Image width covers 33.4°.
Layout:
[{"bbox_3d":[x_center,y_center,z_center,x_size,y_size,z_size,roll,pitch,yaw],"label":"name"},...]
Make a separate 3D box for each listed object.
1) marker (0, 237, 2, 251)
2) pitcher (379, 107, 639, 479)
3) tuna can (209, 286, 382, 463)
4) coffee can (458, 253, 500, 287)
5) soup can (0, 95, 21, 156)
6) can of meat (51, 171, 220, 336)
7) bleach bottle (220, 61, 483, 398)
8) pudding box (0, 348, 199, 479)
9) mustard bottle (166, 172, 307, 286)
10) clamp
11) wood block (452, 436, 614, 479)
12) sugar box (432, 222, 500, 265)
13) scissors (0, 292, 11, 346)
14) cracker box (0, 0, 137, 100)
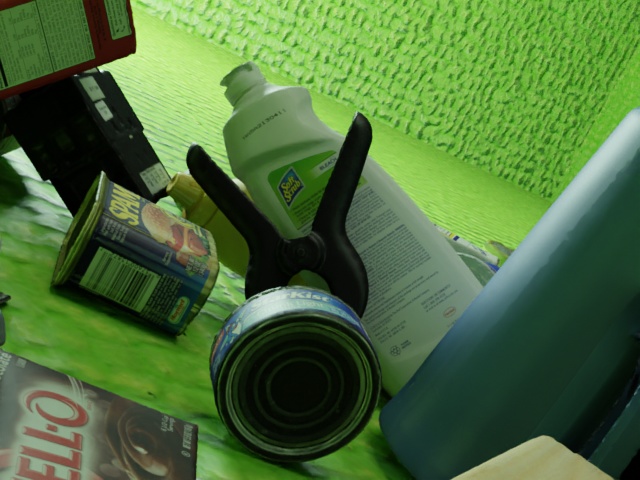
[{"bbox_3d":[-0.193,0.011,0.543,0.020,0.020,0.121,28,11,0],"label":"marker"},{"bbox_3d":[0.153,0.054,0.596,0.149,0.243,0.144,43,16,33],"label":"pitcher"},{"bbox_3d":[-0.012,0.069,0.541,0.086,0.086,0.034,24,14,-16],"label":"tuna can"},{"bbox_3d":[0.138,0.073,0.834,0.140,0.103,0.103,16,16,-46],"label":"coffee can"},{"bbox_3d":[-0.244,-0.093,0.772,0.068,0.068,0.102,27,11,-3],"label":"soup can"},{"bbox_3d":[-0.111,0.009,0.655,0.084,0.057,0.102,28,11,-15],"label":"can of meat"},{"bbox_3d":[0.019,-0.019,0.733,0.251,0.102,0.068,55,-6,7],"label":"bleach bottle"},{"bbox_3d":[-0.092,0.089,0.381,0.090,0.039,0.113,24,11,-12],"label":"pudding box"},{"bbox_3d":[-0.029,0.005,0.792,0.191,0.058,0.096,31,28,-22],"label":"mustard bottle"},{"bbox_3d":[-0.004,0.001,0.682,0.039,0.120,0.171,-12,82,-87],"label":"clamp"},{"bbox_3d":[0.069,0.143,0.386,0.090,0.091,0.205,32,12,24],"label":"wood block"},{"bbox_3d":[0.058,0.015,0.931,0.176,0.093,0.048,30,12,6],"label":"sugar box"},{"bbox_3d":[-0.151,0.034,0.459,0.096,0.016,0.201,-5,4,16],"label":"scissors"},{"bbox_3d":[-0.247,-0.138,0.683,0.213,0.072,0.164,-25,38,-23],"label":"cracker box"}]
